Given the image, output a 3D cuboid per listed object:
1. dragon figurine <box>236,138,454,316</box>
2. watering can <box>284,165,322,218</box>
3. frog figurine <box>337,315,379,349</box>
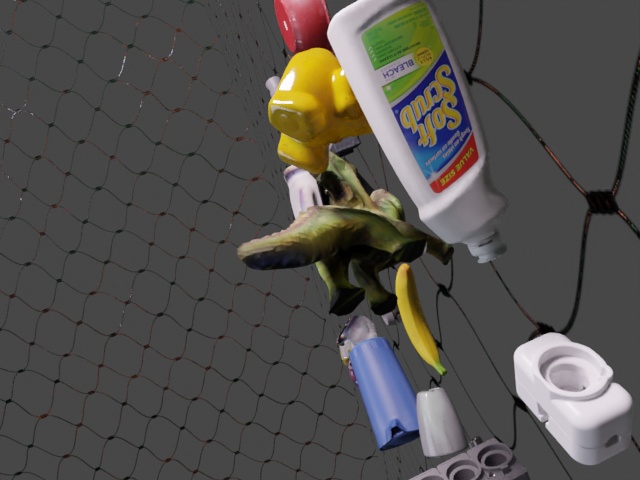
[{"bbox_3d":[0.017,-0.038,0.638,0.408,0.121,0.247,16,-147,-50],"label":"dragon figurine"},{"bbox_3d":[0.004,-0.061,1.203,0.345,0.104,0.226,32,-139,-75],"label":"watering can"},{"bbox_3d":[0.133,0.284,1.408,0.160,0.125,0.135,31,157,5],"label":"frog figurine"}]
